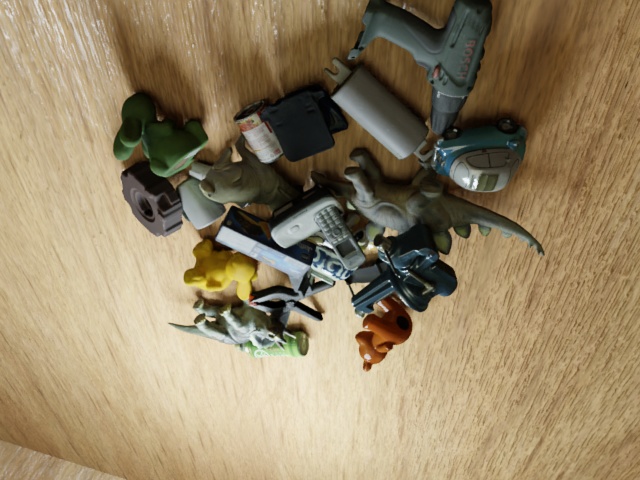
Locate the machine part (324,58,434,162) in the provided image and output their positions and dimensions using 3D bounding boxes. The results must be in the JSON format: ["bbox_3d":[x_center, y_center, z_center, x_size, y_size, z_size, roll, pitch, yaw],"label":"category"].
[{"bbox_3d":[0.104,-0.221,0.933,0.243,0.079,0.079,39,133,-16],"label":"machine part"}]

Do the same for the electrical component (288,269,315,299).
[{"bbox_3d":[-0.042,0.087,1.246,0.048,0.119,0.074,-2,132,23],"label":"electrical component"}]

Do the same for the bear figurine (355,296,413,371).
[{"bbox_3d":[0.135,0.227,1.311,0.132,0.120,0.196,35,139,-7],"label":"bear figurine"}]

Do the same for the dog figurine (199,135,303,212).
[{"bbox_3d":[-0.132,-0.094,1.084,0.190,0.172,0.121,41,144,-7],"label":"dog figurine"}]

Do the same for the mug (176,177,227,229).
[{"bbox_3d":[-0.281,-0.088,1.215,0.110,0.081,0.107,-12,115,39],"label":"mug"}]

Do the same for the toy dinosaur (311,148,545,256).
[{"bbox_3d":[0.194,-0.064,1.031,0.472,0.105,0.198,15,143,21],"label":"toy dinosaur"}]

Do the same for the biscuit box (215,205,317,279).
[{"bbox_3d":[-0.110,0.005,1.117,0.202,0.063,0.059,26,140,-12],"label":"biscuit box"}]

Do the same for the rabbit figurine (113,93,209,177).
[{"bbox_3d":[-0.344,-0.211,1.087,0.170,0.159,0.121,49,141,-4],"label":"rabbit figurine"}]

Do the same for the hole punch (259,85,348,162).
[{"bbox_3d":[-0.022,-0.220,0.986,0.142,0.092,0.115,-12,113,34],"label":"hole punch"}]

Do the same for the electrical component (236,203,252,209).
[{"bbox_3d":[-0.179,-0.099,1.196,0.063,0.021,0.094,38,133,-15],"label":"electrical component"}]

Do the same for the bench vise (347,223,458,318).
[{"bbox_3d":[0.143,0.079,1.040,0.240,0.129,0.223,-38,141,29],"label":"bench vise"}]

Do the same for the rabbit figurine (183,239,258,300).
[{"bbox_3d":[-0.221,0.079,1.304,0.173,0.122,0.162,-16,132,37],"label":"rabbit figurine"}]

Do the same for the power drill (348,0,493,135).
[{"bbox_3d":[0.152,-0.289,0.852,0.207,0.086,0.231,25,136,5],"label":"power drill"}]

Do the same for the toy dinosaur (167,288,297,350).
[{"bbox_3d":[-0.230,0.231,1.464,0.405,0.131,0.192,-17,123,40],"label":"toy dinosaur"}]

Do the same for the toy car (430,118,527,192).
[{"bbox_3d":[0.274,-0.133,0.903,0.162,0.103,0.109,-5,143,-4],"label":"toy car"}]

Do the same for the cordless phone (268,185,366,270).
[{"bbox_3d":[-0.003,-0.003,1.070,0.147,0.089,0.184,-31,109,4],"label":"cordless phone"}]

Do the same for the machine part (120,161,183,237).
[{"bbox_3d":[-0.384,-0.089,1.221,0.180,0.056,0.179,31,141,29],"label":"machine part"}]

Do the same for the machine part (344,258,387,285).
[{"bbox_3d":[0.116,0.078,1.233,0.139,0.039,0.084,-7,133,25],"label":"machine part"}]

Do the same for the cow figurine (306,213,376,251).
[{"bbox_3d":[0.044,-0.011,1.134,0.167,0.098,0.068,24,134,5],"label":"cow figurine"}]
